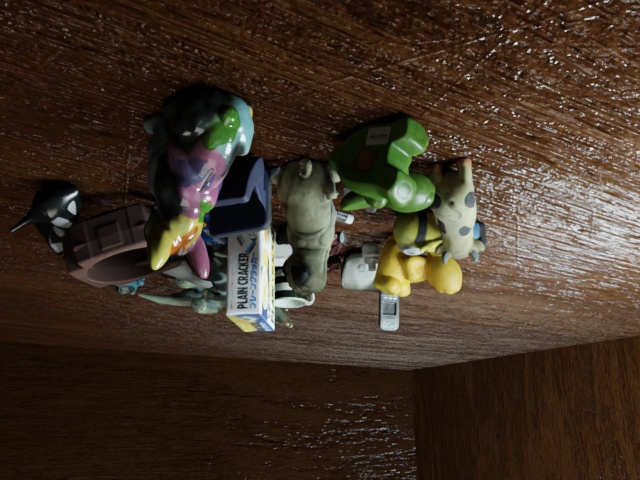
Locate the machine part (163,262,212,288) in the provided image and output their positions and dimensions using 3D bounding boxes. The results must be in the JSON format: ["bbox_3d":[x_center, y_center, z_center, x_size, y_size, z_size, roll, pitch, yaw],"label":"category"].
[{"bbox_3d":[-0.305,0.055,1.235,0.079,0.079,0.243,-10,158,24],"label":"machine part"}]

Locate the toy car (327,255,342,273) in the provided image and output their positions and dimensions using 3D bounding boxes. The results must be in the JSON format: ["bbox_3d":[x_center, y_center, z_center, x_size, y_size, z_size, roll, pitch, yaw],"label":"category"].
[{"bbox_3d":[-0.027,0.081,1.323,0.089,0.053,0.202,-23,176,-37],"label":"toy car"}]

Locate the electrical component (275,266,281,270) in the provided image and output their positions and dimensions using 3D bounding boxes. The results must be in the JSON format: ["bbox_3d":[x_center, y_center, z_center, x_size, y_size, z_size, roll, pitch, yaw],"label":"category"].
[{"bbox_3d":[-0.073,0.047,1.257,0.075,0.048,0.119,4,160,-12],"label":"electrical component"}]

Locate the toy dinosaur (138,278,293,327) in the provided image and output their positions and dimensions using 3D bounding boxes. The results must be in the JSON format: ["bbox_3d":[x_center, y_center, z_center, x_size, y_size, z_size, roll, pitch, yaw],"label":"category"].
[{"bbox_3d":[-0.269,0.157,1.475,0.405,0.131,0.192,4,160,6],"label":"toy dinosaur"}]

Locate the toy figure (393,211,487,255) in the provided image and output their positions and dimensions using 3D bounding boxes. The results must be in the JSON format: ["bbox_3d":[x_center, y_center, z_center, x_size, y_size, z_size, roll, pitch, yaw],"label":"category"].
[{"bbox_3d":[0.229,-0.017,1.042,0.180,0.089,0.082,-5,165,-10],"label":"toy figure"}]

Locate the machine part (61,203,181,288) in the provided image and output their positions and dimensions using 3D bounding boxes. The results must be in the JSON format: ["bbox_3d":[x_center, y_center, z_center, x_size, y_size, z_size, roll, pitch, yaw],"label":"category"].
[{"bbox_3d":[-0.364,0.011,1.022,0.201,0.087,0.201,-19,163,-4],"label":"machine part"}]

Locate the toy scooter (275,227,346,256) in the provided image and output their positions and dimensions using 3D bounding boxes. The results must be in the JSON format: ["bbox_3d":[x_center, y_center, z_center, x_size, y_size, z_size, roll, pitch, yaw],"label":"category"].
[{"bbox_3d":[-0.002,-0.003,1.059,0.135,0.075,0.184,11,173,-20],"label":"toy scooter"}]

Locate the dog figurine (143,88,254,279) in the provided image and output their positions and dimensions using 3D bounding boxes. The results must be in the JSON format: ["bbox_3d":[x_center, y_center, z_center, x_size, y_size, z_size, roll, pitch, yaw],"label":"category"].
[{"bbox_3d":[-0.166,-0.065,0.700,0.192,0.219,0.108,-18,157,42],"label":"dog figurine"}]

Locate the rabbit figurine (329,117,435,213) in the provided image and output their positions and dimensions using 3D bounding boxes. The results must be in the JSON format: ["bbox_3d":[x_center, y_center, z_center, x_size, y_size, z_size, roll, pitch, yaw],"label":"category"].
[{"bbox_3d":[0.099,-0.082,0.795,0.159,0.121,0.170,-6,157,35],"label":"rabbit figurine"}]

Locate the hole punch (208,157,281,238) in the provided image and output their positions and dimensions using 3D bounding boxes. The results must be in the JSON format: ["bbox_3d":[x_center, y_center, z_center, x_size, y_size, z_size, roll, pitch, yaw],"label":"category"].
[{"bbox_3d":[-0.139,-0.075,0.817,0.142,0.116,0.092,-11,153,20],"label":"hole punch"}]

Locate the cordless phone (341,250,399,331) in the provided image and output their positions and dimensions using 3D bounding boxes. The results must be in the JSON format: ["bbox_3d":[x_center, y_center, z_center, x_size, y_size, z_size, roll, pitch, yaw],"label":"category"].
[{"bbox_3d":[0.121,0.121,1.267,0.147,0.184,0.088,4,164,-12],"label":"cordless phone"}]

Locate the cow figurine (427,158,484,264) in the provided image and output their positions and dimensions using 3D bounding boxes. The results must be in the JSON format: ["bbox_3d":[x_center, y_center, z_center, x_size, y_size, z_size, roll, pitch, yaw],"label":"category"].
[{"bbox_3d":[0.231,-0.038,0.911,0.086,0.127,0.194,-3,158,17],"label":"cow figurine"}]

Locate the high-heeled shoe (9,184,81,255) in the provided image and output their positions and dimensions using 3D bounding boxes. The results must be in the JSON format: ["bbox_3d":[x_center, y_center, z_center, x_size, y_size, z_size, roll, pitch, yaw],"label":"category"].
[{"bbox_3d":[-0.468,-0.045,1.009,0.145,0.086,0.248,-32,176,0],"label":"high-heeled shoe"}]

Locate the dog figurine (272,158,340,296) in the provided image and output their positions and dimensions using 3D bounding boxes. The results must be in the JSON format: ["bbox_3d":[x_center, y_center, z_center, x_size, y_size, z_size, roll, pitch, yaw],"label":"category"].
[{"bbox_3d":[-0.021,-0.017,0.873,0.121,0.190,0.172,-6,158,14],"label":"dog figurine"}]

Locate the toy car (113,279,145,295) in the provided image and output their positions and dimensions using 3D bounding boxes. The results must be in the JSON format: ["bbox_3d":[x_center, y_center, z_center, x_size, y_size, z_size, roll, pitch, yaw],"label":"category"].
[{"bbox_3d":[-0.431,0.042,1.183,0.103,0.109,0.161,-26,144,4],"label":"toy car"}]

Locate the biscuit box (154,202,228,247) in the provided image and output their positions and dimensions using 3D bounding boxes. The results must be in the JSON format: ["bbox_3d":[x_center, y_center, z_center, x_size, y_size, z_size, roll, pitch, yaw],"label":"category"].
[{"bbox_3d":[-0.220,-0.048,0.974,0.063,0.059,0.202,-5,160,14],"label":"biscuit box"}]

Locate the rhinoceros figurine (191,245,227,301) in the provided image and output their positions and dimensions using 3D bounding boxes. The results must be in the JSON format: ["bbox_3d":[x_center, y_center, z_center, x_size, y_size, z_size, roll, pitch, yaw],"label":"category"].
[{"bbox_3d":[-0.208,0.059,1.140,0.112,0.073,0.190,12,135,16],"label":"rhinoceros figurine"}]

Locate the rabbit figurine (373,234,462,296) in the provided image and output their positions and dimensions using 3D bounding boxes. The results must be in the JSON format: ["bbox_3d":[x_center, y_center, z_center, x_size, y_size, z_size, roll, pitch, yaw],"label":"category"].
[{"bbox_3d":[0.218,0.055,1.128,0.173,0.162,0.121,14,167,30],"label":"rabbit figurine"}]

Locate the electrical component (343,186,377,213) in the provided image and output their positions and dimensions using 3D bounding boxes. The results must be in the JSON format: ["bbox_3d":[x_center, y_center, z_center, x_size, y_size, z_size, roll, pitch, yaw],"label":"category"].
[{"bbox_3d":[0.082,-0.082,0.916,0.078,0.045,0.102,24,164,18],"label":"electrical component"}]
